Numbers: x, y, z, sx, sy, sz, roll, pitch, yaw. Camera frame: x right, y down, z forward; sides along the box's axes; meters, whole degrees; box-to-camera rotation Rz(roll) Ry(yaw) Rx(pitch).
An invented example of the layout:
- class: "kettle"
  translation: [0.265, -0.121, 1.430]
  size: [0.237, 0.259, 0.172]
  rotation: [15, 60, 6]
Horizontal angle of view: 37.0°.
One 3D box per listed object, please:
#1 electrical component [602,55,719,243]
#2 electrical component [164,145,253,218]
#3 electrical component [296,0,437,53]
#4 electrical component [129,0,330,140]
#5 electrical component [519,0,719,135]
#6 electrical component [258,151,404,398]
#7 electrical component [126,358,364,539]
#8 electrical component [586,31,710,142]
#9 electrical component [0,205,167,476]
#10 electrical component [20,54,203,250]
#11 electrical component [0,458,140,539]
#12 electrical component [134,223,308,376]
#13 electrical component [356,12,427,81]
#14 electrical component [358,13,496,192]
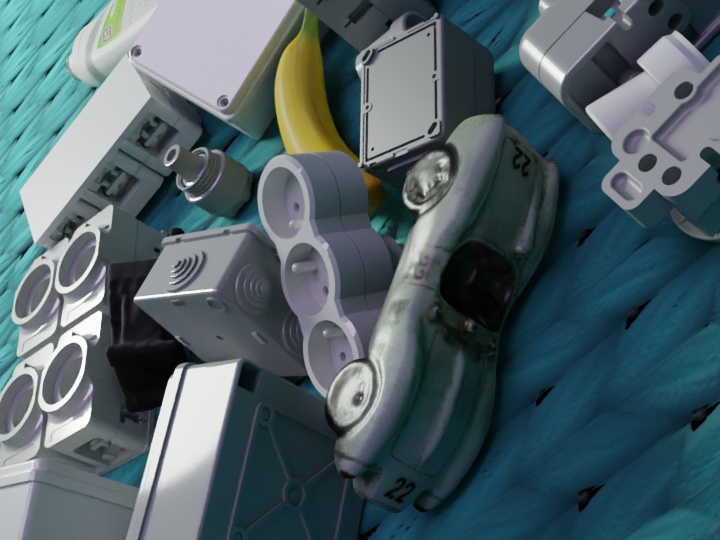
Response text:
- class: "electrical component"
  translation: [0.153, -0.047, 0.472]
  size: [0.078, 0.057, 0.058]
  rotation: [-48, 39, 12]
- class: "electrical component"
  translation: [-0.110, -0.067, 0.763]
  size: [0.043, 0.062, 0.043]
  rotation: [-26, 48, 33]
- class: "electrical component"
  translation: [-0.012, -0.220, 0.740]
  size: [0.062, 0.089, 0.150]
  rotation: [-43, 41, 19]
- class: "electrical component"
  translation: [-0.096, -0.170, 0.793]
  size: [0.109, 0.056, 0.108]
  rotation: [32, 90, 25]
- class: "electrical component"
  translation: [0.132, -0.125, 0.550]
  size: [0.095, 0.054, 0.059]
  rotation: [-46, 40, 14]
- class: "electrical component"
  translation: [0.000, 0.000, 0.592]
  size: [0.052, 0.074, 0.138]
  rotation: [-30, 75, 49]
- class: "electrical component"
  translation: [-0.052, 0.113, 0.542]
  size: [0.056, 0.109, 0.108]
  rotation: [-11, 57, 40]
- class: "electrical component"
  translation: [0.143, -0.080, 0.515]
  size: [0.055, 0.045, 0.045]
  rotation: [-44, 40, 17]
- class: "electrical component"
  translation: [-0.203, 0.055, 0.781]
  size: [0.105, 0.060, 0.186]
  rotation: [-30, 46, 30]
- class: "electrical component"
  translation: [-0.201, -0.085, 0.874]
  size: [0.150, 0.062, 0.089]
  rotation: [-49, 39, 11]
- class: "electrical component"
  translation: [-0.184, 0.161, 0.651]
  size: [0.109, 0.109, 0.056]
  rotation: [-18, 55, 39]
- class: "electrical component"
  translation: [-0.073, 0.022, 0.636]
  size: [0.100, 0.099, 0.048]
  rotation: [-6, 48, 45]
- class: "electrical component"
  translation: [0.025, -0.135, 0.684]
  size: [0.046, 0.040, 0.040]
  rotation: [-30, 46, 37]
- class: "electrical component"
  translation: [0.041, -0.085, 0.620]
  size: [0.062, 0.061, 0.096]
  rotation: [-19, 60, 39]
